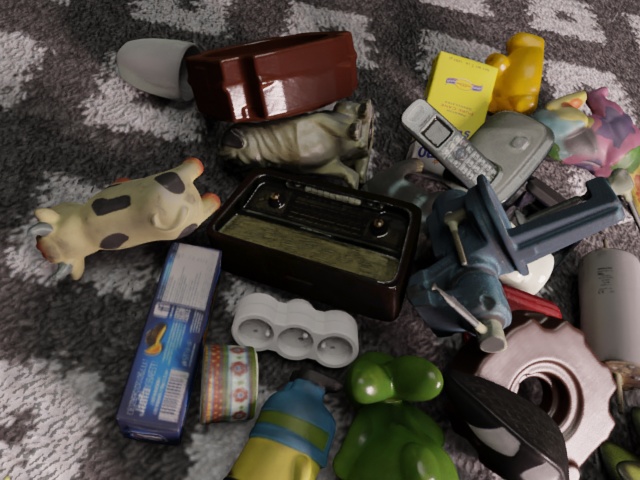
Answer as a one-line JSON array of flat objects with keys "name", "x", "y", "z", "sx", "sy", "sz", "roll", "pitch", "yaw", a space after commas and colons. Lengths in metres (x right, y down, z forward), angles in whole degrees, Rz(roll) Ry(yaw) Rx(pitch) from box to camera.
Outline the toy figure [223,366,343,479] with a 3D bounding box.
[{"name": "toy figure", "x": -0.039, "y": 0.207, "z": 0.504, "sx": 0.089, "sy": 0.082, "sz": 0.180, "roll": 14, "pitch": 58, "yaw": 10}]

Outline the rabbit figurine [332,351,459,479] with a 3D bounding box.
[{"name": "rabbit figurine", "x": 0.058, "y": 0.176, "z": 0.521, "sx": 0.121, "sy": 0.158, "sz": 0.170, "roll": -6, "pitch": 42, "yaw": -6}]

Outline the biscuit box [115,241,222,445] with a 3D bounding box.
[{"name": "biscuit box", "x": -0.151, "y": 0.102, "z": 0.559, "sx": 0.059, "sy": 0.062, "sz": 0.203, "roll": 12, "pitch": 55, "yaw": -6}]

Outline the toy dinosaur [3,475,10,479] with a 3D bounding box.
[{"name": "toy dinosaur", "x": -0.176, "y": 0.348, "z": 0.357, "sx": 0.405, "sy": 0.131, "sz": 0.192, "roll": 44, "pitch": 58, "yaw": 10}]

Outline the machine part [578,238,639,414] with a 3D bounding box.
[{"name": "machine part", "x": 0.370, "y": 0.097, "z": 0.678, "sx": 0.079, "sy": 0.079, "sz": 0.243, "roll": 19, "pitch": 55, "yaw": 0}]

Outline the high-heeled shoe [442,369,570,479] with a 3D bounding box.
[{"name": "high-heeled shoe", "x": 0.179, "y": 0.239, "z": 0.497, "sx": 0.249, "sy": 0.145, "sz": 0.086, "roll": 40, "pitch": 20, "yaw": 10}]

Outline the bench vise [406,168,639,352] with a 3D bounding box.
[{"name": "bench vise", "x": 0.205, "y": 0.002, "z": 0.556, "sx": 0.128, "sy": 0.241, "sz": 0.224, "roll": 55, "pitch": 23, "yaw": -23}]

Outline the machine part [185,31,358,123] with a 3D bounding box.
[{"name": "machine part", "x": -0.065, "y": -0.225, "z": 0.737, "sx": 0.201, "sy": 0.087, "sz": 0.201, "roll": -24, "pitch": 28, "yaw": -25}]

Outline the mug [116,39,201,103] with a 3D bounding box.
[{"name": "mug", "x": -0.231, "y": -0.259, "z": 0.779, "sx": 0.107, "sy": 0.080, "sz": 0.109, "roll": 12, "pitch": 58, "yaw": 6}]

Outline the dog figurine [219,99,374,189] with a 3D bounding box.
[{"name": "dog figurine", "x": -0.027, "y": -0.142, "z": 0.746, "sx": 0.191, "sy": 0.121, "sz": 0.172, "roll": 9, "pitch": 19, "yaw": 13}]

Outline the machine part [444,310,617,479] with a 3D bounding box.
[{"name": "machine part", "x": 0.221, "y": 0.164, "z": 0.560, "sx": 0.179, "sy": 0.056, "sz": 0.179, "roll": 1, "pitch": 87, "yaw": -12}]

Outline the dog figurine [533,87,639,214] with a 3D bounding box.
[{"name": "dog figurine", "x": 0.448, "y": -0.125, "z": 0.835, "sx": 0.191, "sy": 0.108, "sz": 0.219, "roll": -18, "pitch": 65, "yaw": -25}]

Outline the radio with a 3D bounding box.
[{"name": "radio", "x": -0.001, "y": -0.002, "z": 0.629, "sx": 0.230, "sy": 0.073, "sz": 0.131, "roll": 17, "pitch": 52, "yaw": 15}]

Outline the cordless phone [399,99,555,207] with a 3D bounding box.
[{"name": "cordless phone", "x": 0.206, "y": -0.141, "z": 0.727, "sx": 0.184, "sy": 0.089, "sz": 0.146, "roll": 42, "pitch": 83, "yaw": -7}]

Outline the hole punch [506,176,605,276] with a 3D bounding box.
[{"name": "hole punch", "x": 0.315, "y": -0.022, "z": 0.754, "sx": 0.142, "sy": 0.092, "sz": 0.116, "roll": 40, "pitch": 27, "yaw": 18}]

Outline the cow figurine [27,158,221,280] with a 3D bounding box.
[{"name": "cow figurine", "x": -0.222, "y": -0.021, "z": 0.589, "sx": 0.195, "sy": 0.085, "sz": 0.127, "roll": -11, "pitch": 22, "yaw": 14}]

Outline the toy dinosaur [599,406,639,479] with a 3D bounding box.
[{"name": "toy dinosaur", "x": 0.403, "y": 0.267, "z": 0.557, "sx": 0.199, "sy": 0.105, "sz": 0.471, "roll": 40, "pitch": 52, "yaw": 18}]

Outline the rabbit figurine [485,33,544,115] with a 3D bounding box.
[{"name": "rabbit figurine", "x": 0.273, "y": -0.253, "z": 0.894, "sx": 0.173, "sy": 0.121, "sz": 0.162, "roll": 14, "pitch": 62, "yaw": 13}]

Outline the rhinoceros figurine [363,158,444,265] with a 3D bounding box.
[{"name": "rhinoceros figurine", "x": 0.136, "y": -0.023, "z": 0.708, "sx": 0.112, "sy": 0.073, "sz": 0.190, "roll": -28, "pitch": 66, "yaw": -30}]
